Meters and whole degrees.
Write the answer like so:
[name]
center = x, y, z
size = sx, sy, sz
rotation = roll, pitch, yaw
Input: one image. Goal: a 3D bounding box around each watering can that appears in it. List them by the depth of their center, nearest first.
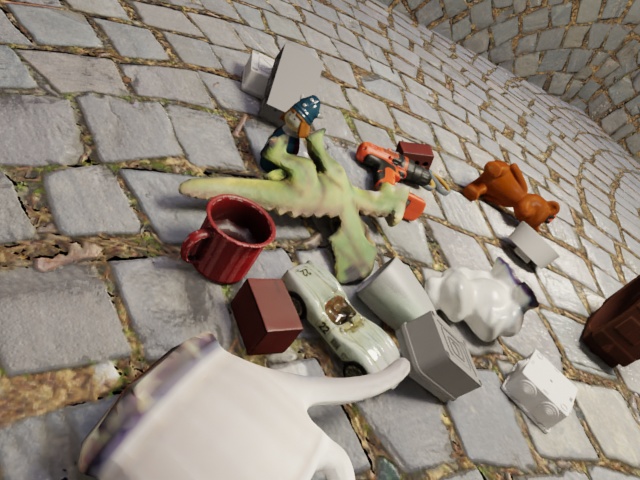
[watering can]
center = -0.054, 0.171, 0.470
size = 0.225, 0.102, 0.354
rotation = 38, 40, 7

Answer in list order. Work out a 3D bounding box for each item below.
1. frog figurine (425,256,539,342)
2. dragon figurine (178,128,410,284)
[frog figurine]
center = 0.254, 0.104, 0.852
size = 0.160, 0.120, 0.140
rotation = -14, 57, -5
[dragon figurine]
center = 0.002, -0.041, 0.809
size = 0.415, 0.120, 0.245
rotation = -25, 73, -43
